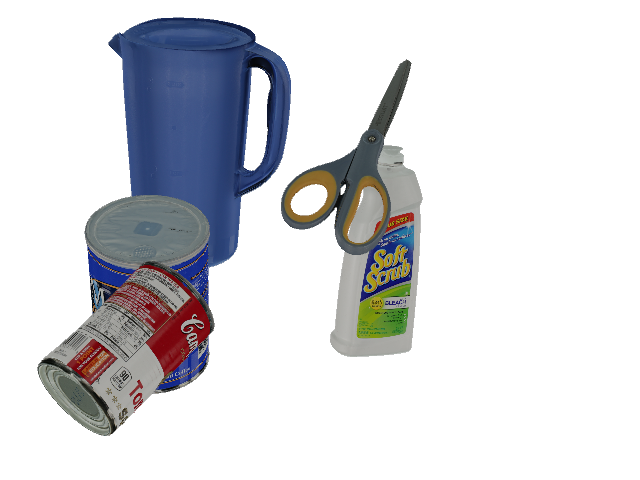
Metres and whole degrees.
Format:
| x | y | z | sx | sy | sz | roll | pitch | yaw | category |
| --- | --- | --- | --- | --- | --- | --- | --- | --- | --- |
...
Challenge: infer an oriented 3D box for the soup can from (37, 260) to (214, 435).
| x | y | z | sx | sy | sz | roll | pitch | yaw | category |
| --- | --- | --- | --- | --- | --- | --- | --- | --- | --- |
| -0.129 | 0.071 | 0.711 | 0.069 | 0.068 | 0.102 | 0 | 38 | 48 | soup can |

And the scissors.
| x | y | z | sx | sy | sz | roll | pitch | yaw | category |
| --- | --- | --- | --- | --- | --- | --- | --- | --- | --- |
| 0.022 | -0.075 | 0.874 | 0.096 | 0.201 | 0.016 | 3 | -34 | 5 | scissors |

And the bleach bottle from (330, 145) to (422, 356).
| x | y | z | sx | sy | sz | roll | pitch | yaw | category |
| --- | --- | --- | --- | --- | --- | --- | --- | --- | --- |
| 0.069 | 0.012 | 1.288 | 0.102 | 0.251 | 0.068 | -2 | 16 | -17 | bleach bottle |

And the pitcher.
| x | y | z | sx | sy | sz | roll | pitch | yaw | category |
| --- | --- | --- | --- | --- | --- | --- | --- | --- | --- |
| -0.125 | -0.096 | 1.080 | 0.144 | 0.243 | 0.149 | -11 | 28 | -28 | pitcher |

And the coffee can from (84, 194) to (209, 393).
| x | y | z | sx | sy | sz | roll | pitch | yaw | category |
| --- | --- | --- | --- | --- | --- | --- | --- | --- | --- |
| -0.147 | 0.046 | 0.922 | 0.103 | 0.140 | 0.103 | 3 | 34 | -2 | coffee can |
